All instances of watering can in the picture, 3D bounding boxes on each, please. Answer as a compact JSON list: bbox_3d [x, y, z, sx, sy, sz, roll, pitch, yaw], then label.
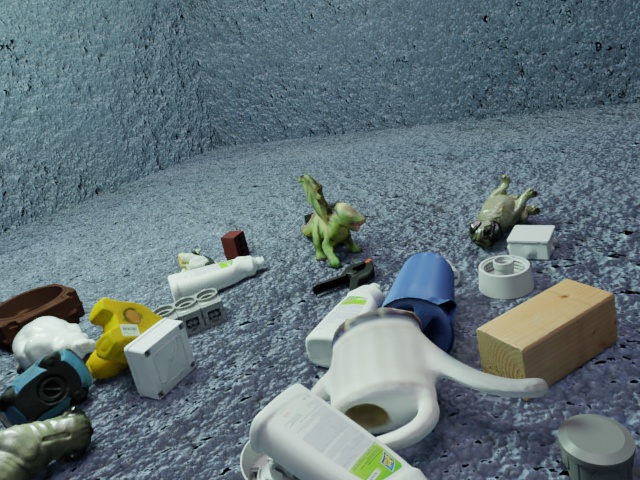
[{"bbox_3d":[0.128,0.193,0.748,0.346,0.102,0.230,-21,32,15],"label":"watering can"}]

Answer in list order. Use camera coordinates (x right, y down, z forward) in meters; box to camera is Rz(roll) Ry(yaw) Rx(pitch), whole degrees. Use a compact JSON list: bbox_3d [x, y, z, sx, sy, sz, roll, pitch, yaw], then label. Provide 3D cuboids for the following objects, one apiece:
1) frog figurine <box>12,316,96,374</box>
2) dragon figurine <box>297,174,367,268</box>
[{"bbox_3d":[-0.577,0.223,1.123,0.158,0.123,0.138,-16,-4,28],"label":"frog figurine"},{"bbox_3d":[0.004,-0.070,1.389,0.123,0.239,0.414,-26,25,-21],"label":"dragon figurine"}]
